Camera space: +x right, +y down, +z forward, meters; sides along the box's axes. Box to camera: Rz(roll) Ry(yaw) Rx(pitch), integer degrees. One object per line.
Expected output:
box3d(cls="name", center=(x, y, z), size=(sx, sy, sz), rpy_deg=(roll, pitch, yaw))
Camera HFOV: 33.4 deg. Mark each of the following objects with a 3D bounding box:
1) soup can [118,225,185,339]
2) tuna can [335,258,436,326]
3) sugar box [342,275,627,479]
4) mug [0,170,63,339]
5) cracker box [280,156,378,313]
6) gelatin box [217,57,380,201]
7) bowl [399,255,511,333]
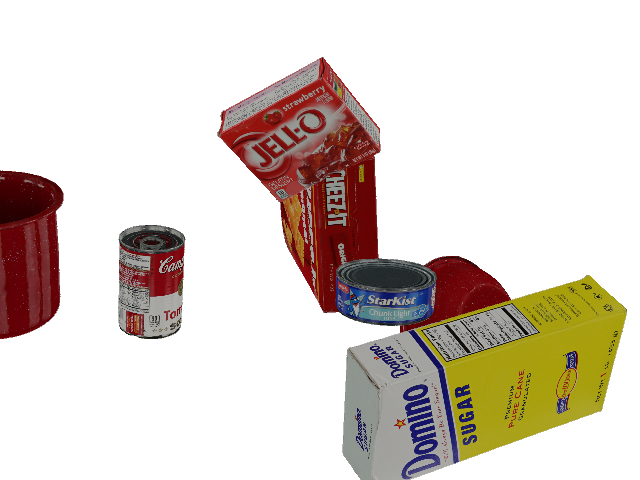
box3d(cls="soup can", center=(-0.177, 0.043, 1.114), size=(0.068, 0.102, 0.068), rpy_deg=(4, 22, -2))
box3d(cls="tuna can", center=(0.055, 0.043, 0.909), size=(0.086, 0.034, 0.086), rpy_deg=(2, 16, -1))
box3d(cls="sugar box", center=(0.101, 0.089, 0.665), size=(0.176, 0.093, 0.048), rpy_deg=(-17, 40, -22))
box3d(cls="mug", center=(-0.218, 0.013, 0.669), size=(0.117, 0.081, 0.093), rpy_deg=(-16, 31, -35))
box3d(cls="cracker box", center=(0.005, -0.036, 1.168), size=(0.072, 0.164, 0.214), rpy_deg=(-7, 20, -10))
box3d(cls="gelatin box", center=(-0.014, -0.074, 0.734), size=(0.089, 0.030, 0.073), rpy_deg=(-25, -53, 24))
box3d(cls="bowl", center=(0.163, 0.094, 1.158), size=(0.161, 0.162, 0.055), rpy_deg=(0, -6, -37))
